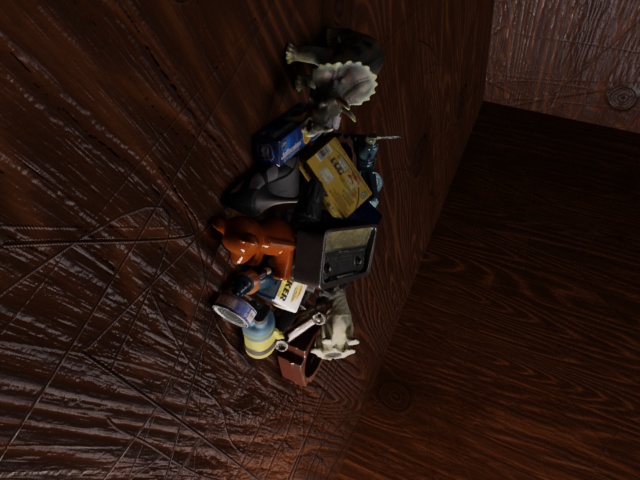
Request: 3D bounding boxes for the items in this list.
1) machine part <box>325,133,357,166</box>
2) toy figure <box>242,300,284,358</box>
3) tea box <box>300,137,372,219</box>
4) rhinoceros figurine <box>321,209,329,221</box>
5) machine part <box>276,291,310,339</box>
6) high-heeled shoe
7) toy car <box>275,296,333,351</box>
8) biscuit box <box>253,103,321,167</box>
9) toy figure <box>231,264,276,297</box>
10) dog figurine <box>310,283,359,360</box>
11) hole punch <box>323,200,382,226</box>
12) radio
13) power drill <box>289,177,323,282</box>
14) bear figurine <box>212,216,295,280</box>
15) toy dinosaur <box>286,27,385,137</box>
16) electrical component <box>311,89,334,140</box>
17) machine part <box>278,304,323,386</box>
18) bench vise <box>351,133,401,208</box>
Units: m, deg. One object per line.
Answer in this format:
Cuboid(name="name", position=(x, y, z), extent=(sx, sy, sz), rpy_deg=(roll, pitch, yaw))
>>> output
Cuboid(name="machine part", position=(0.030, -0.184, 1.360), extent=(0.179, 0.056, 0.179), rpy_deg=(-37, 134, -51))
Cuboid(name="toy figure", position=(-0.143, 0.207, 1.235), extent=(0.089, 0.082, 0.180), rpy_deg=(-41, 157, -22))
Cuboid(name="tea box", position=(0.033, -0.144, 1.248), extent=(0.098, 0.068, 0.169), rpy_deg=(-41, 114, -17))
Cuboid(name="rhinoceros figurine", position=(0.041, -0.028, 1.474), extent=(0.190, 0.112, 0.073), rpy_deg=(37, 70, -61))
Cuboid(name="machine part", position=(-0.081, 0.187, 1.388), extent=(0.039, 0.084, 0.139), rpy_deg=(44, 70, -35))
Cuboid(name="high-heeled shoe", position=(-0.114, -0.123, 1.084), extent=(0.249, 0.145, 0.086), rpy_deg=(-94, -174, -59))
Cuboid(name="toy car", position=(-0.048, 0.213, 1.402), extent=(0.202, 0.053, 0.089), rpy_deg=(-39, -169, 24))
Cuboid(name="biscuit box", position=(-0.060, -0.219, 1.102), extent=(0.203, 0.063, 0.059), rpy_deg=(-50, 150, -47))
Cuboid(name="toy figure", position=(-0.147, 0.089, 1.151), extent=(0.154, 0.058, 0.064), rpy_deg=(-16, 124, -65))
Cuboid(name="dog figurine", position=(0.034, 0.220, 1.498), extent=(0.172, 0.121, 0.191), rpy_deg=(127, -34, -47))
Cuboid(name="hole punch", position=(0.089, -0.053, 1.356), extent=(0.092, 0.142, 0.116), rpy_deg=(-43, -172, 21))
Cuboid(name="radio", position=(0.038, 0.026, 1.176), extent=(0.229, 0.073, 0.131), rpy_deg=(-7, 108, -55))
Cuboid(name="power drill", position=(-0.003, -0.004, 1.233), extent=(0.207, 0.086, 0.232), rpy_deg=(37, 70, -62))
Cuboid(name="bear figurine", position=(-0.128, 0.015, 1.048), extent=(0.196, 0.120, 0.131), rpy_deg=(-16, 126, -64))
Cuboid(name="toy dinosaur", position=(0.063, -0.364, 1.110), extent=(0.405, 0.192, 0.131), rpy_deg=(-52, 152, -42))
Cuboid(name="electrical component", position=(0.003, -0.298, 1.226), extent=(0.075, 0.048, 0.119), rpy_deg=(-43, 148, -54))
Cuboid(name="machine part", position=(-0.041, 0.309, 1.589), extent=(0.201, 0.087, 0.201), rpy_deg=(-58, 158, -33))
Cuboid(name="bench vise", position=(0.130, -0.172, 1.490), extent=(0.223, 0.129, 0.241), rpy_deg=(124, -32, -47))
